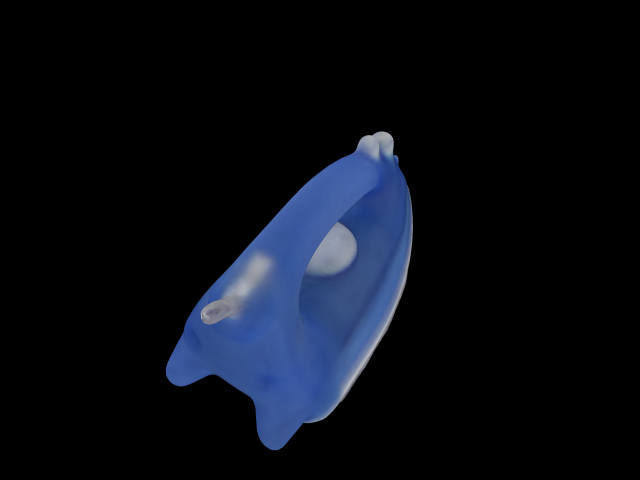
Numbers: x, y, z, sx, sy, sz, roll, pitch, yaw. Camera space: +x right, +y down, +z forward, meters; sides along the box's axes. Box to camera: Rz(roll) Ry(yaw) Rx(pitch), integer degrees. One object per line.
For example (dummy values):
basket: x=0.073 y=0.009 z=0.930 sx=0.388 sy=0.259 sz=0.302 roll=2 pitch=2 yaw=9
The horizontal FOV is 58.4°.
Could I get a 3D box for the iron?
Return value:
iron: x=0.004 y=0.001 z=0.400 sx=0.118 sy=0.141 sz=0.259 roll=27 pitch=58 yaw=18
